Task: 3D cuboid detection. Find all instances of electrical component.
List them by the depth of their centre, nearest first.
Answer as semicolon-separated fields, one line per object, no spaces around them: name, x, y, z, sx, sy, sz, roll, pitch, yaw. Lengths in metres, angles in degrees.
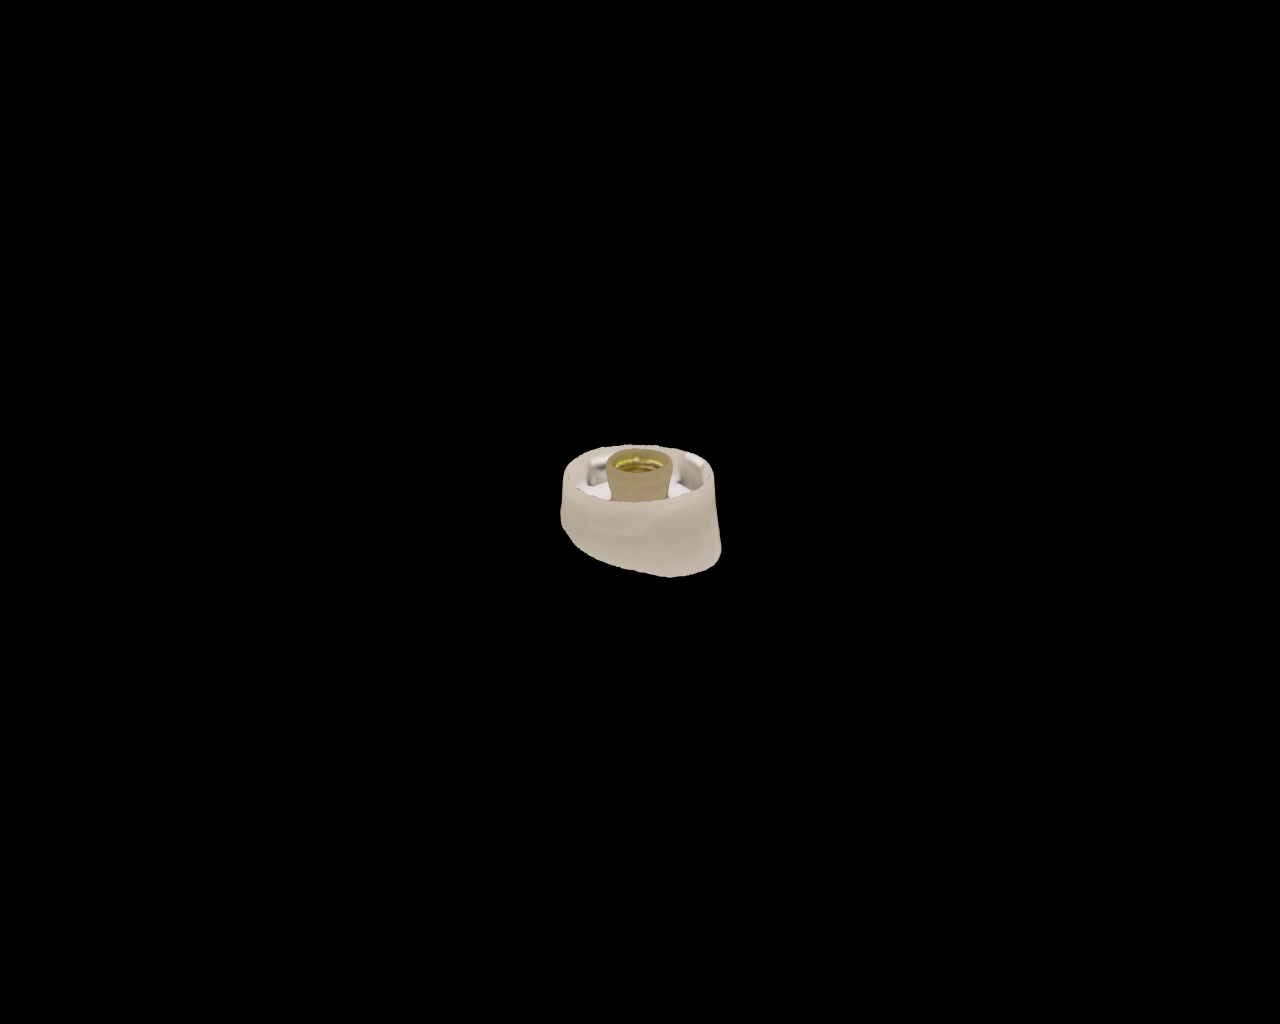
electrical component;0.001;-0.003;0.650;0.099;0.064;0.099;0;25;0
